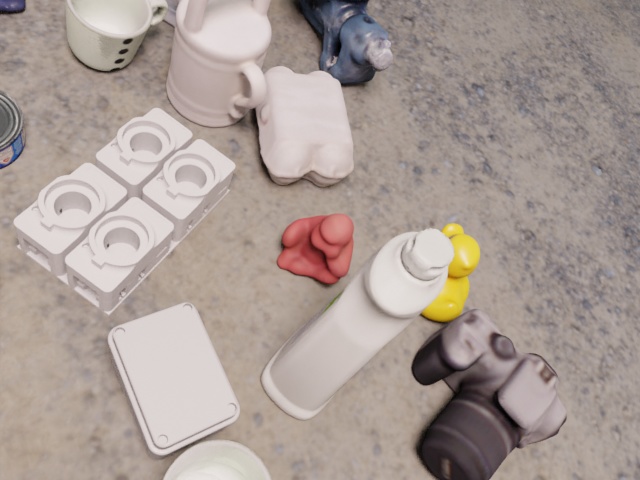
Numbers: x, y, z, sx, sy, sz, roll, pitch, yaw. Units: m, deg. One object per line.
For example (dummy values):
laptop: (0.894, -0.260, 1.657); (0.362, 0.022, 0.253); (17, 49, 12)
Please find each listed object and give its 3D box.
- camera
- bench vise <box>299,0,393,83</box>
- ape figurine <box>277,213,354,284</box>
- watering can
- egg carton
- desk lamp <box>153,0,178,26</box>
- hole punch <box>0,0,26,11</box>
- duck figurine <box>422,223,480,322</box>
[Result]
camera: (0.152, 0.157, 0.548); (0.137, 0.100, 0.143); (-36, 79, -33)
bench vise: (0.055, -0.316, 0.702); (0.122, 0.219, 0.207); (-32, 77, -32)
ape figurine: (0.005, 0.002, 0.583); (0.076, 0.092, 0.077); (-27, 74, -31)
watering can: (-0.108, -0.223, 0.603); (0.173, 0.194, 0.101); (38, 56, 2)
egg carton: (-0.021, -0.132, 0.662); (0.107, 0.069, 0.150); (0, 63, -21)
desk lamp: (-0.141, -0.351, 0.649); (0.203, 0.213, 0.118); (29, 56, -4)
hole punch: (-0.376, -0.305, 0.607); (0.101, 0.091, 0.108); (-14, 68, -27)
duck figurine: (0.140, 0.031, 0.623); (0.078, 0.086, 0.104); (11, 59, -15)
